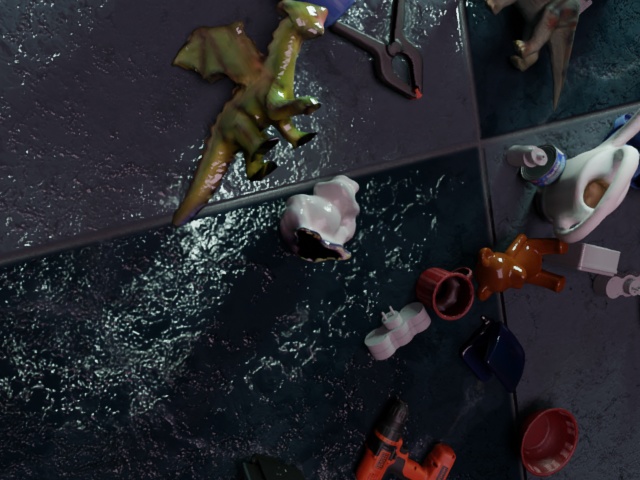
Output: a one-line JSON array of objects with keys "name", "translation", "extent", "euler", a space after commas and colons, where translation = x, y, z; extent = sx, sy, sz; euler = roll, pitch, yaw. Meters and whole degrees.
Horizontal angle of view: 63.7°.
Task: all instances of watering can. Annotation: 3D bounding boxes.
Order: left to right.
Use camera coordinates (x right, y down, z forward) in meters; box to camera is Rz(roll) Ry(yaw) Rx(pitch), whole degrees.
[{"name": "watering can", "translation": [0.554, -0.143, 1.026], "extent": [0.104, 0.224, 0.349], "euler": [32, 85, -5]}]

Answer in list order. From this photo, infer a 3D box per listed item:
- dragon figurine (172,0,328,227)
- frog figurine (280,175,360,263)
[{"name": "dragon figurine", "translation": [-0.142, -0.225, 0.827], "extent": [0.408, 0.122, 0.244], "euler": [-35, 84, 10]}, {"name": "frog figurine", "translation": [0.003, -0.046, 0.918], "extent": [0.137, 0.120, 0.163], "euler": [20, 55, -13]}]
